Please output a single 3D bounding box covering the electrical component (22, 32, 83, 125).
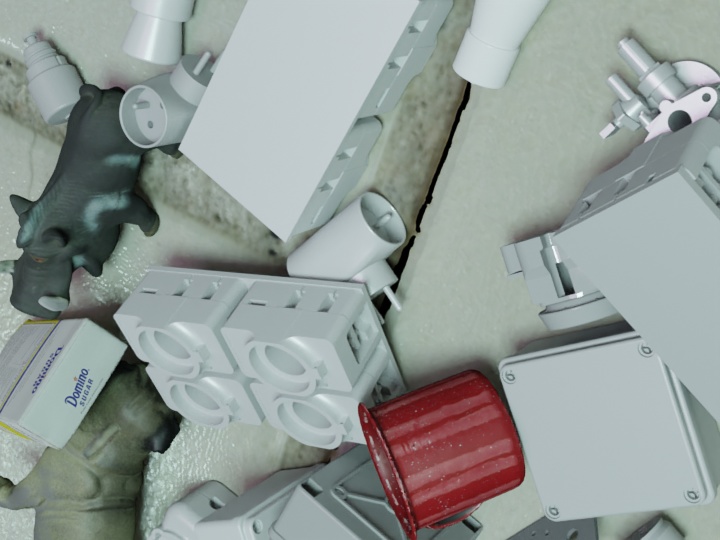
[{"bbox_3d":[-0.244,-0.151,0.851,0.040,0.040,0.078,-30,86,34],"label":"electrical component"}]

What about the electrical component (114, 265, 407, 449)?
[{"bbox_3d":[-0.074,0.062,0.765,0.186,0.060,0.105,5,134,31],"label":"electrical component"}]

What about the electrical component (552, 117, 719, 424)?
[{"bbox_3d":[0.193,0.002,0.580,0.150,0.061,0.089,46,141,-10],"label":"electrical component"}]

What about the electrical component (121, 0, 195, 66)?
[{"bbox_3d":[-0.146,-0.182,0.780,0.045,0.045,0.055,27,115,23],"label":"electrical component"}]

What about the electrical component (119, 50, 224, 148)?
[{"bbox_3d":[-0.120,-0.125,0.760,0.043,0.077,0.079,48,122,12],"label":"electrical component"}]

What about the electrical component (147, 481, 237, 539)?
[{"bbox_3d":[-0.136,0.227,0.874,0.054,0.059,0.095,35,118,19],"label":"electrical component"}]

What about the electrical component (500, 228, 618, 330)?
[{"bbox_3d":[0.130,0.002,0.652,0.078,0.058,0.057,-17,91,34],"label":"electrical component"}]

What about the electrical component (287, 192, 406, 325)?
[{"bbox_3d":[0.000,0.000,0.740,0.077,0.043,0.079,-38,83,33],"label":"electrical component"}]

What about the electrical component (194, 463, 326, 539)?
[{"bbox_3d":[-0.055,0.213,0.791,0.056,0.109,0.108,-14,95,36],"label":"electrical component"}]

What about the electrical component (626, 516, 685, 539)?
[{"bbox_3d":[0.192,0.188,0.671,0.055,0.045,0.045,49,122,12],"label":"electrical component"}]

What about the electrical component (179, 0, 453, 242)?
[{"bbox_3d":[-0.030,-0.127,0.714,0.105,0.060,0.186,41,120,16],"label":"electrical component"}]

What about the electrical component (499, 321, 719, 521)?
[{"bbox_3d":[0.155,0.091,0.661,0.109,0.056,0.108,-16,94,34],"label":"electrical component"}]

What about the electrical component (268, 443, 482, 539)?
[{"bbox_3d":[0.012,0.181,0.742,0.109,0.109,0.056,38,117,18],"label":"electrical component"}]

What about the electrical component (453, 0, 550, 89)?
[{"bbox_3d":[0.083,-0.144,0.653,0.044,0.044,0.065,34,123,20],"label":"electrical component"}]
